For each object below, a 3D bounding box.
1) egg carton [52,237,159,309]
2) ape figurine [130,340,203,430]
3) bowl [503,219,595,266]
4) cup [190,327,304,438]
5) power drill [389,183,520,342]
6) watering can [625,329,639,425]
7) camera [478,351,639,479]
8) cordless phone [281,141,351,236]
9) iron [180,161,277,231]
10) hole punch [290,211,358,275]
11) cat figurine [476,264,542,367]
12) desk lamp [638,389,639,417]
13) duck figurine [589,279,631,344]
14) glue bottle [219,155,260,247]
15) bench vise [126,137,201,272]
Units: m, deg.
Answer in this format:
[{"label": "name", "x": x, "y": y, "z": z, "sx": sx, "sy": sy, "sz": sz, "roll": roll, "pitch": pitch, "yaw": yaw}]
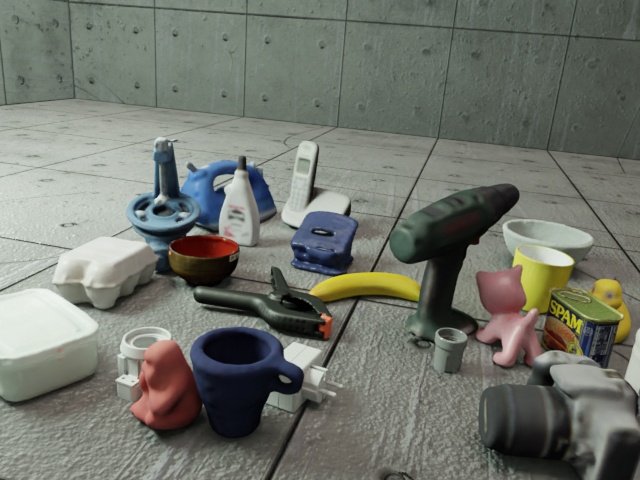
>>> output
[{"label": "egg carton", "x": -0.318, "y": 0.045, "z": 0.858, "sx": 0.107, "sy": 0.069, "sz": 0.150, "roll": 8, "pitch": 19, "yaw": 11}, {"label": "ape figurine", "x": -0.155, "y": 0.141, "z": 0.574, "sx": 0.076, "sy": 0.092, "sz": 0.077, "roll": 3, "pitch": 19, "yaw": -5}, {"label": "bowl", "x": 0.433, "y": 0.017, "z": 1.106, "sx": 0.167, "sy": 0.075, "sz": 0.167, "roll": 4, "pitch": 19, "yaw": -1}, {"label": "cup", "x": -0.071, "y": 0.149, "z": 0.567, "sx": 0.117, "sy": 0.095, "sz": 0.092, "roll": 12, "pitch": 20, "yaw": 21}, {"label": "power drill", "x": 0.188, "y": 0.029, "z": 0.804, "sx": 0.230, "sy": 0.208, "sz": 0.075, "roll": -11, "pitch": 24, "yaw": -38}, {"label": "watering can", "x": 0.378, "y": 0.122, "z": 0.598, "sx": 0.101, "sy": 0.194, "sz": 0.173, "roll": 4, "pitch": 19, "yaw": -2}, {"label": "camera", "x": 0.232, "y": 0.166, "z": 0.578, "sx": 0.137, "sy": 0.101, "sz": 0.143, "roll": 5, "pitch": 19, "yaw": 1}, {"label": "cordless phone", "x": -0.003, "y": -0.108, "z": 1.202, "sx": 0.147, "sy": 0.185, "sz": 0.094, "roll": 16, "pitch": 22, "yaw": 30}, {"label": "iron", "x": -0.188, "y": -0.108, "z": 1.226, "sx": 0.118, "sy": 0.141, "sz": 0.259, "roll": 20, "pitch": 24, "yaw": 39}, {"label": "hole punch", "x": 0.009, "y": 0.004, "z": 1.022, "sx": 0.108, "sy": 0.091, "sz": 0.101, "roll": 11, "pitch": 20, "yaw": 17}, {"label": "cat figurine", "x": 0.256, "y": 0.093, "z": 0.775, "sx": 0.067, "sy": 0.118, "sz": 0.127, "roll": 1, "pitch": 19, "yaw": -11}, {"label": "desk lamp", "x": 0.339, "y": 0.162, "z": 0.440, "sx": 0.204, "sy": 0.213, "sz": 0.117, "roll": -7, "pitch": 22, "yaw": -30}, {"label": "duck figurine", "x": 0.421, "y": 0.099, "z": 0.846, "sx": 0.105, "sy": 0.086, "sz": 0.077, "roll": -8, "pitch": 22, "yaw": -33}, {"label": "glue bottle", "x": -0.152, "y": -0.076, "z": 1.090, "sx": 0.078, "sy": 0.173, "sz": 0.037, "roll": 8, "pitch": 19, "yaw": 10}, {"label": "bench vise", "x": -0.278, "y": -0.078, "z": 0.993, "sx": 0.122, "sy": 0.220, "sz": 0.206, "roll": -5, "pitch": 21, "yaw": -26}]
